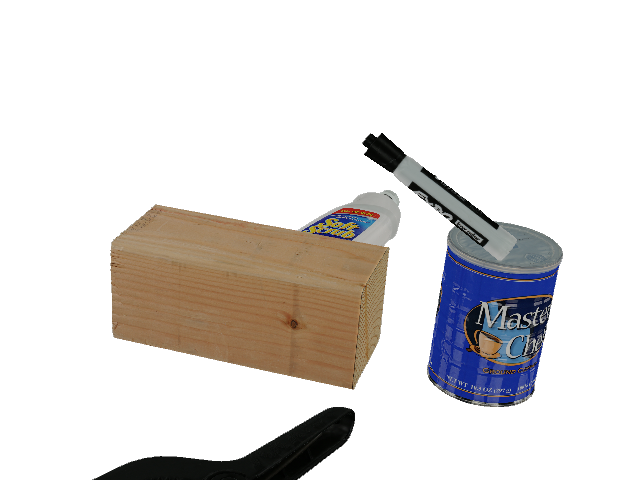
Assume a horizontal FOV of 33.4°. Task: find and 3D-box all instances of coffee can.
[{"bbox_3d":[0.157,0.066,0.977,0.103,0.140,0.103,5,23,-2],"label":"coffee can"}]

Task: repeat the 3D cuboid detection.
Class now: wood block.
[{"bbox_3d":[-0.058,0.043,0.870,0.206,0.091,0.090,11,26,14],"label":"wood block"}]

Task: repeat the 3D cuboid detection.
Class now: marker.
[{"bbox_3d":[0.078,-0.031,0.710,0.121,0.020,0.020,39,1,1],"label":"marker"}]

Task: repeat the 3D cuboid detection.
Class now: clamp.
[{"bbox_3d":[-0.047,0.139,0.572,0.209,0.036,0.165,0,19,-13],"label":"clamp"}]

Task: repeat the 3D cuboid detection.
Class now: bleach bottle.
[{"bbox_3d":[0.020,0.001,1.329,0.103,0.068,0.250,16,36,27],"label":"bleach bottle"}]
